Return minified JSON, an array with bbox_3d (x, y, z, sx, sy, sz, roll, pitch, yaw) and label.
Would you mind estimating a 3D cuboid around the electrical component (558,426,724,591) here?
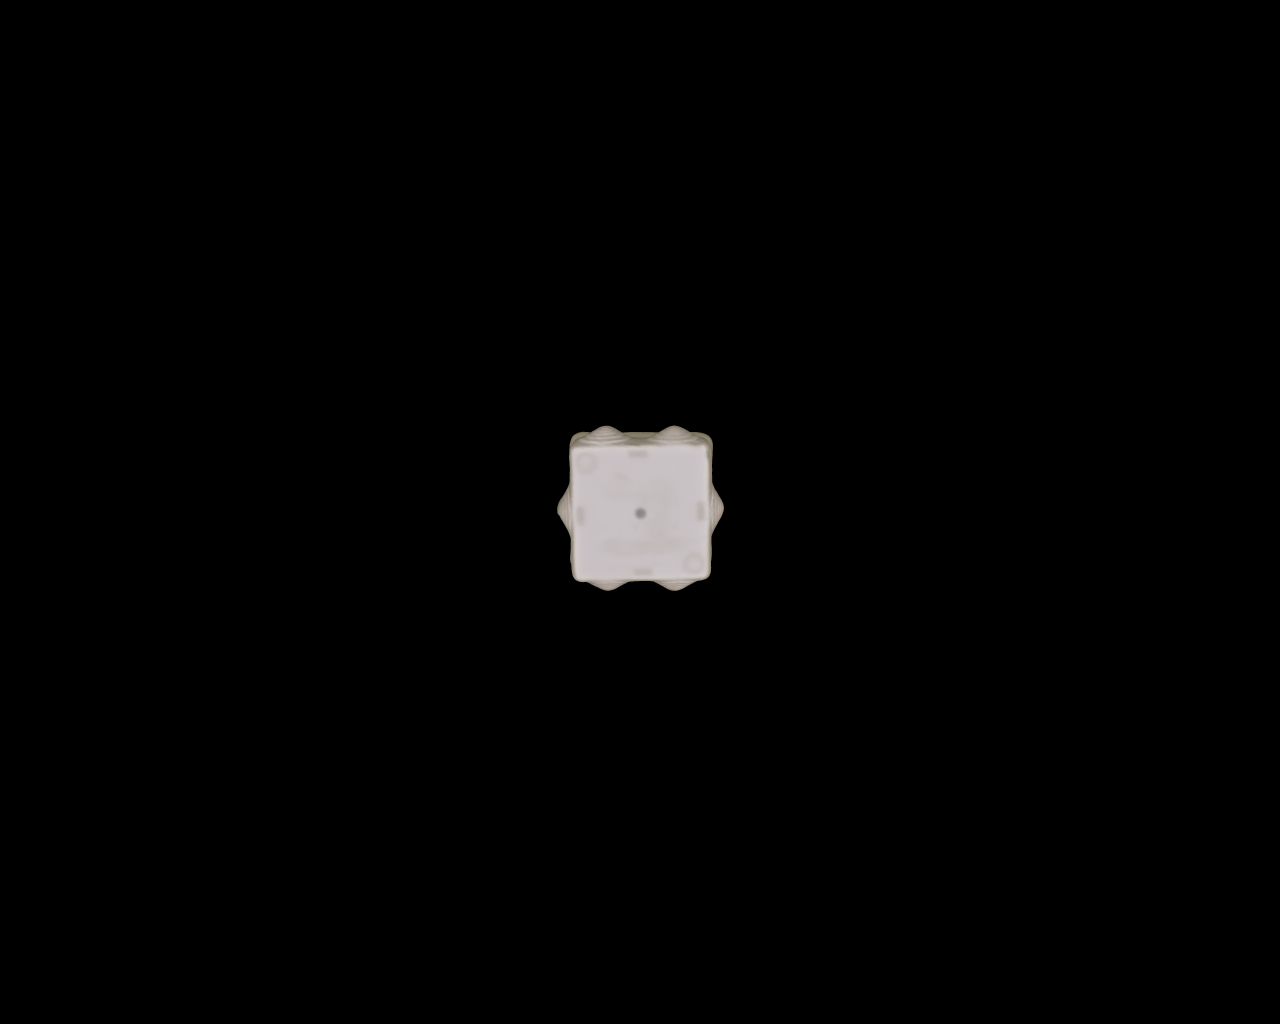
[{"bbox_3d":[0.001,-0.003,0.650,0.100,0.099,0.048,0,9,0],"label":"electrical component"}]
